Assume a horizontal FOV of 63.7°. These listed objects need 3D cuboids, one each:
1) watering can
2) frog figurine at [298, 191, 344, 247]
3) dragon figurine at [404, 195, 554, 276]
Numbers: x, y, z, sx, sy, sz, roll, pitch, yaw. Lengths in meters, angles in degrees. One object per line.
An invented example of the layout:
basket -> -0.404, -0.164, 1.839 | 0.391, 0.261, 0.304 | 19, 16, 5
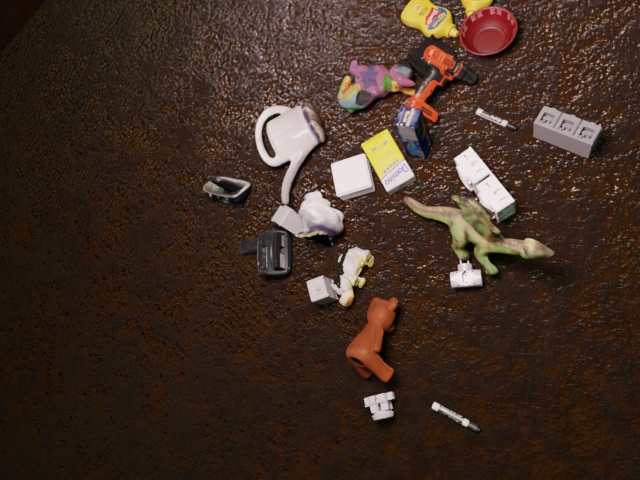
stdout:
watering can -> -0.082, -0.293, 1.613 | 0.223, 0.103, 0.354 | -26, 66, 12
frog figurine -> 0.005, -0.076, 1.512 | 0.137, 0.120, 0.162 | 9, 66, -9
dragon figurine -> 0.369, -0.049, 1.273 | 0.414, 0.238, 0.123 | 33, 74, 23
